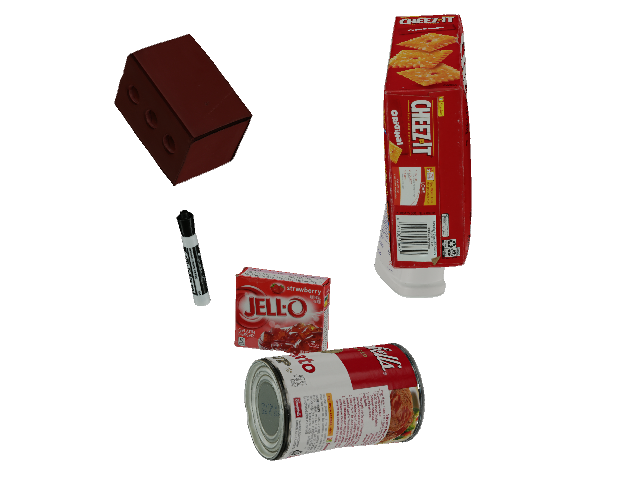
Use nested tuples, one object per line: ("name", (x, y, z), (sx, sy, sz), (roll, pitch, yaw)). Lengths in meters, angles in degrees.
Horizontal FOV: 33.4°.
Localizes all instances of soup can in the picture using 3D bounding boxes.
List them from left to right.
("soup can", (0.008, 0.107, 0.709), (0.102, 0.068, 0.069), (-3, 1, -26))

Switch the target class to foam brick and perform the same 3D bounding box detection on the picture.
("foam brick", (-0.092, -0.088, 0.709), (0.051, 0.078, 0.053), (-26, -19, -34))

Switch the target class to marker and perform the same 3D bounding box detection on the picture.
("marker", (-0.144, 0.020, 1.207), (0.020, 0.121, 0.020), (-6, 30, 3))

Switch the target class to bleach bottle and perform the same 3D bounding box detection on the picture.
("bleach bottle", (0.119, -0.066, 1.241), (0.068, 0.251, 0.103), (-1, 23, -21))

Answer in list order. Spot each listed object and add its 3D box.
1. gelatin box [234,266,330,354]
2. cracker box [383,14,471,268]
("gelatin box", (-0.037, 0.068, 1.013), (0.089, 0.073, 0.030), (7, 17, 14))
("cracker box", (0.099, -0.096, 0.962), (0.072, 0.164, 0.213), (-1, 27, 8))
